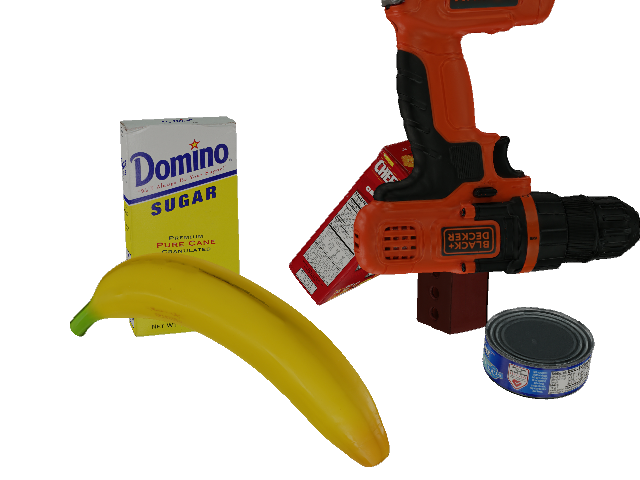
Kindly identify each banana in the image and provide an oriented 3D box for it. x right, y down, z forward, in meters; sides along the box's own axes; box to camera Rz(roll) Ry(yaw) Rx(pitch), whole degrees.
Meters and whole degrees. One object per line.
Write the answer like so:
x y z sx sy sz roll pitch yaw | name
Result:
-0.046 0.052 0.569 0.198 0.070 0.037 22 31 21 | banana

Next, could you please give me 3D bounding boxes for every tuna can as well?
0.173 0.089 0.854 0.086 0.034 0.086 1 28 -1 | tuna can

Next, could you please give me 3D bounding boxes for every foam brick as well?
0.131 0.046 1.054 0.051 0.078 0.053 -12 20 -34 | foam brick

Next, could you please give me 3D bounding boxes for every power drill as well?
0.110 -0.071 0.661 0.184 0.188 0.057 -3 8 -8 | power drill

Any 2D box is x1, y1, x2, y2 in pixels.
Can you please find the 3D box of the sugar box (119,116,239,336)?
-0.116 -0.013 0.890 0.093 0.176 0.048 -5 16 -16 | sugar box

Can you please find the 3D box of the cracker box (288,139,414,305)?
0.078 -0.032 1.251 0.163 0.072 0.214 -23 -22 -50 | cracker box
